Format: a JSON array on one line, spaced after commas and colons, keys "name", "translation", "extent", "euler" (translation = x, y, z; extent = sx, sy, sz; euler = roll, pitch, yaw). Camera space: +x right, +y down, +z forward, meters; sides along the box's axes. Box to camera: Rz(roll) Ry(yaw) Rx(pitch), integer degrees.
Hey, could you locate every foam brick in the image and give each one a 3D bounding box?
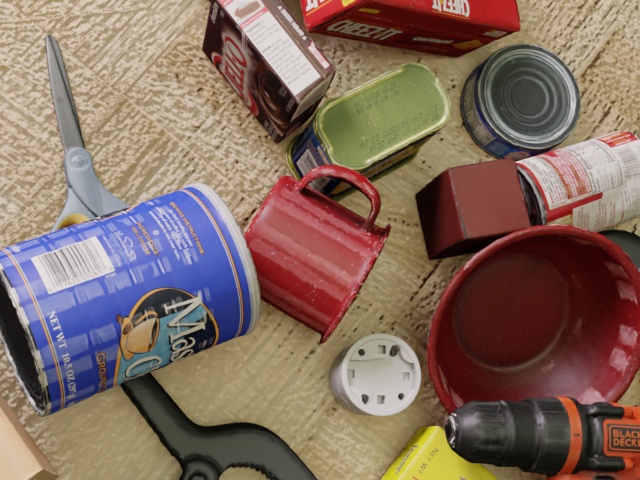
[{"name": "foam brick", "translation": [0.107, -0.021, 0.755], "extent": [0.051, 0.078, 0.053], "euler": [-9, 81, -14]}]

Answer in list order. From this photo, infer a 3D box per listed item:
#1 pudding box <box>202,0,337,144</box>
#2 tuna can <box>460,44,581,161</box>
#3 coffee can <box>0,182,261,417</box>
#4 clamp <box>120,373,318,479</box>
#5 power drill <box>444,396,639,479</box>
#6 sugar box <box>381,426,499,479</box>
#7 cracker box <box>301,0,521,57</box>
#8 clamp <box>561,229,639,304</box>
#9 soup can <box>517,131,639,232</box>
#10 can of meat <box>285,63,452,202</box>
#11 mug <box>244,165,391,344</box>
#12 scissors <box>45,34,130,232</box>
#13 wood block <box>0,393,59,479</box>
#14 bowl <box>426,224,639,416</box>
[{"name": "pudding box", "translation": [-0.037, -0.121, 0.723], "extent": [0.039, 0.114, 0.090], "euler": [-39, 89, -15]}, {"name": "tuna can", "translation": [0.152, -0.104, 0.806], "extent": [0.086, 0.034, 0.086], "euler": [3, 78, -13]}, {"name": "coffee can", "translation": [-0.121, 0.034, 0.652], "extent": [0.140, 0.103, 0.103], "euler": [-21, 84, -25]}, {"name": "clamp", "translation": [-0.084, 0.148, 0.697], "extent": [0.210, 0.036, 0.164], "euler": [10, 77, -8]}, {"name": "power drill", "translation": [0.168, 0.196, 0.691], "extent": [0.184, 0.057, 0.187], "euler": [5, 78, -13]}, {"name": "sugar box", "translation": [0.113, 0.218, 0.725], "extent": [0.176, 0.048, 0.093], "euler": [40, 72, -2]}, {"name": "cracker box", "translation": [0.051, -0.247, 0.763], "extent": [0.163, 0.072, 0.214], "euler": [0, 78, -42]}, {"name": "clamp", "translation": [0.250, 0.027, 0.800], "extent": [0.171, 0.039, 0.120], "euler": [19, 75, -9]}, {"name": "soup can", "translation": [0.188, -0.036, 0.783], "extent": [0.102, 0.069, 0.068], "euler": [-17, 83, -16]}, {"name": "can of meat", "translation": [0.034, -0.074, 0.746], "extent": [0.102, 0.084, 0.057], "euler": [-29, 86, -17]}, {"name": "mug", "translation": [-0.005, 0.001, 0.710], "extent": [0.081, 0.117, 0.093], "euler": [30, 32, -1]}, {"name": "scissors", "translation": [-0.147, -0.043, 0.732], "extent": [0.096, 0.016, 0.202], "euler": [6, 73, -18]}, {"name": "wood block", "translation": [-0.254, 0.081, 0.629], "extent": [0.090, 0.091, 0.206], "euler": [-35, 82, -16]}, {"name": "bowl", "translation": [0.143, 0.060, 0.741], "extent": [0.162, 0.055, 0.162], "euler": [-4, 108, -12]}]
